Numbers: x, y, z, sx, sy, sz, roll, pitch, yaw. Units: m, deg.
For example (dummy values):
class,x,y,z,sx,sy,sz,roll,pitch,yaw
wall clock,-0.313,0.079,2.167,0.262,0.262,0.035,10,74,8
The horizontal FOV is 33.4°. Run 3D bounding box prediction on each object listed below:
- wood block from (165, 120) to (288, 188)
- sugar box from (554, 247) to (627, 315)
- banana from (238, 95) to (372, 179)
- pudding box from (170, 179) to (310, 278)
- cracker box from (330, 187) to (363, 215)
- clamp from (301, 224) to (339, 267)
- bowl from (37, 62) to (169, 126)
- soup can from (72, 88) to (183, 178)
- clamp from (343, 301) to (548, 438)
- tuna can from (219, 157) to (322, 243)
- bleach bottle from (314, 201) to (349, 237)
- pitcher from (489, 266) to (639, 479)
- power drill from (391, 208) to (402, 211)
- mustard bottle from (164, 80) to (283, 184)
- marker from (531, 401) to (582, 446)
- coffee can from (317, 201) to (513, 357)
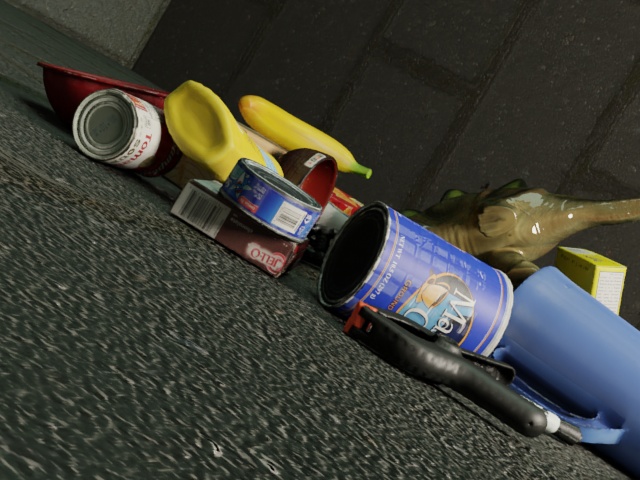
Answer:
class,x,y,z,sx,sy,sz,roll,pitch,yaw
wood block,-0.099,-0.086,1.238,0.090,0.091,0.205,34,5,20
sugar box,0.295,0.103,1.219,0.048,0.176,0.093,5,11,-16
banana,-0.026,-0.123,1.226,0.197,0.037,0.070,25,-11,-35
pudding box,-0.069,-0.012,0.949,0.113,0.039,0.090,34,6,5
cracker box,-0.022,-0.061,1.595,0.164,0.072,0.213,33,5,28
clamp,-0.007,0.001,1.081,0.164,0.036,0.210,15,-9,3
bowl,-0.218,-0.140,1.109,0.162,0.055,0.162,13,7,-2
soup can,-0.178,-0.099,0.999,0.068,0.068,0.102,32,5,18
clamp,0.100,0.096,0.864,0.171,0.039,0.120,31,4,0
tuna can,-0.041,-0.035,0.912,0.086,0.034,0.086,32,9,-6
bleach bottle,0.011,-0.020,1.435,0.250,0.068,0.103,31,3,-31
pitcher,0.276,0.146,1.037,0.243,0.149,0.145,37,-9,30
power drill,0.161,0.037,1.503,0.187,0.057,0.184,47,1,-17
mustard bottle,-0.082,-0.079,1.058,0.096,0.058,0.191,54,4,27
marker,0.182,0.150,0.942,0.121,0.020,0.020,30,5,-14
coffee can,0.083,0.043,0.935,0.140,0.103,0.103,29,5,-22
